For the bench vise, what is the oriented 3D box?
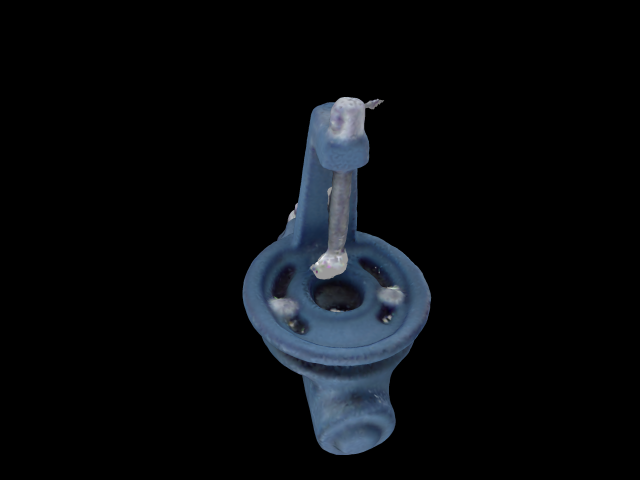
[{"bbox_3d":[-0.007,0.004,0.395,0.122,0.220,0.206,-13,27,-26],"label":"bench vise"}]
